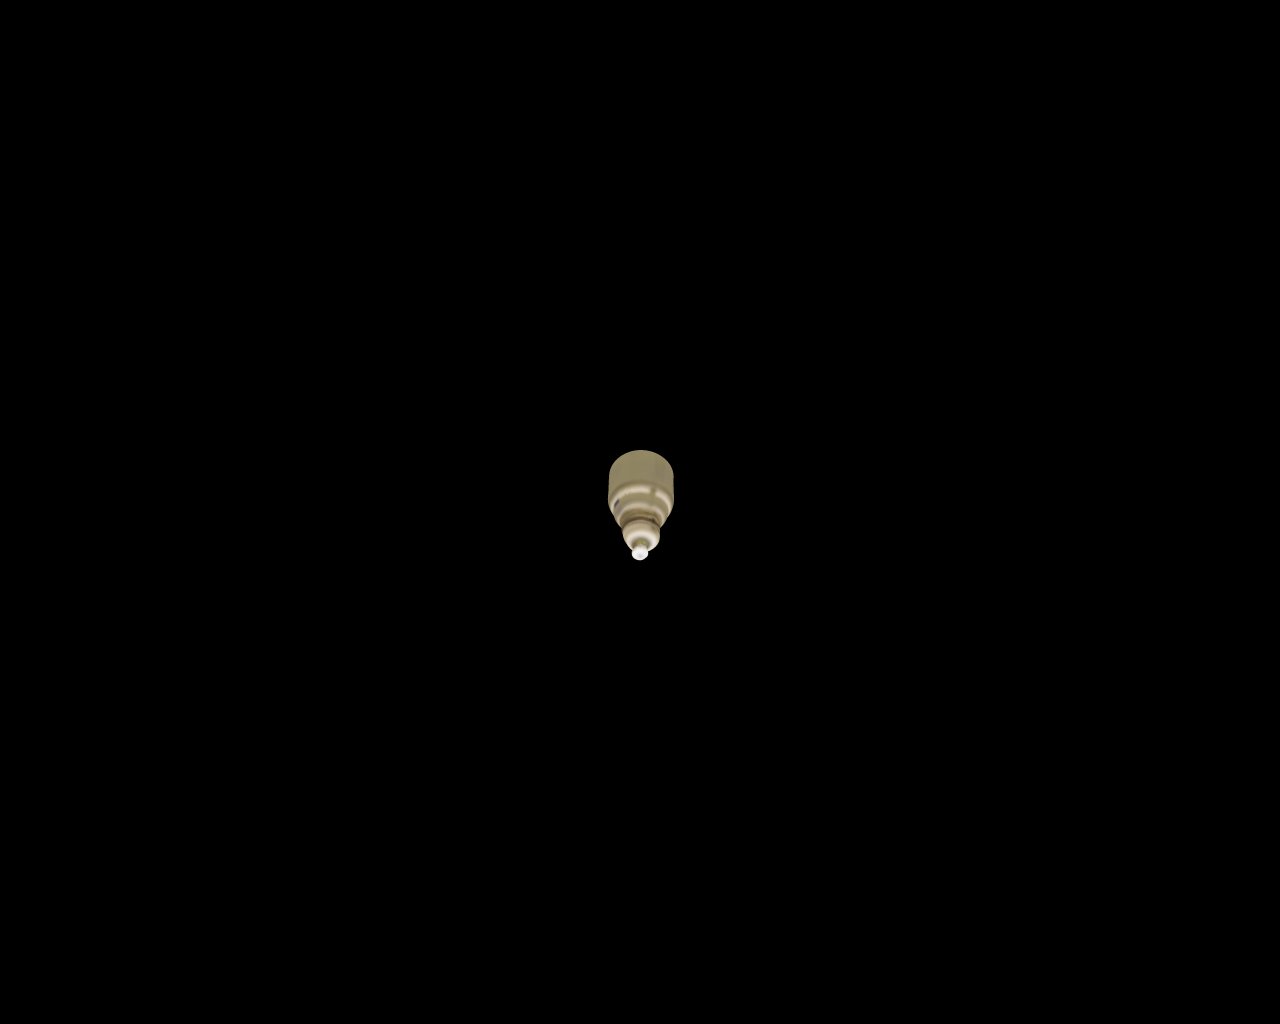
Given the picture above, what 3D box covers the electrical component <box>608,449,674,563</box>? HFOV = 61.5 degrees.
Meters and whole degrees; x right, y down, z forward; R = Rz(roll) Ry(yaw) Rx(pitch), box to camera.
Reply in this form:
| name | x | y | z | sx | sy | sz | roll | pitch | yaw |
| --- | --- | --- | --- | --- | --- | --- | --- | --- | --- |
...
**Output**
| name | x | y | z | sx | sy | sz | roll | pitch | yaw |
| --- | --- | --- | --- | --- | --- | --- | --- | --- | --- |
| electrical component | 0.001 | -0.003 | 0.650 | 0.040 | 0.078 | 0.040 | 0 | -43 | 0 |
